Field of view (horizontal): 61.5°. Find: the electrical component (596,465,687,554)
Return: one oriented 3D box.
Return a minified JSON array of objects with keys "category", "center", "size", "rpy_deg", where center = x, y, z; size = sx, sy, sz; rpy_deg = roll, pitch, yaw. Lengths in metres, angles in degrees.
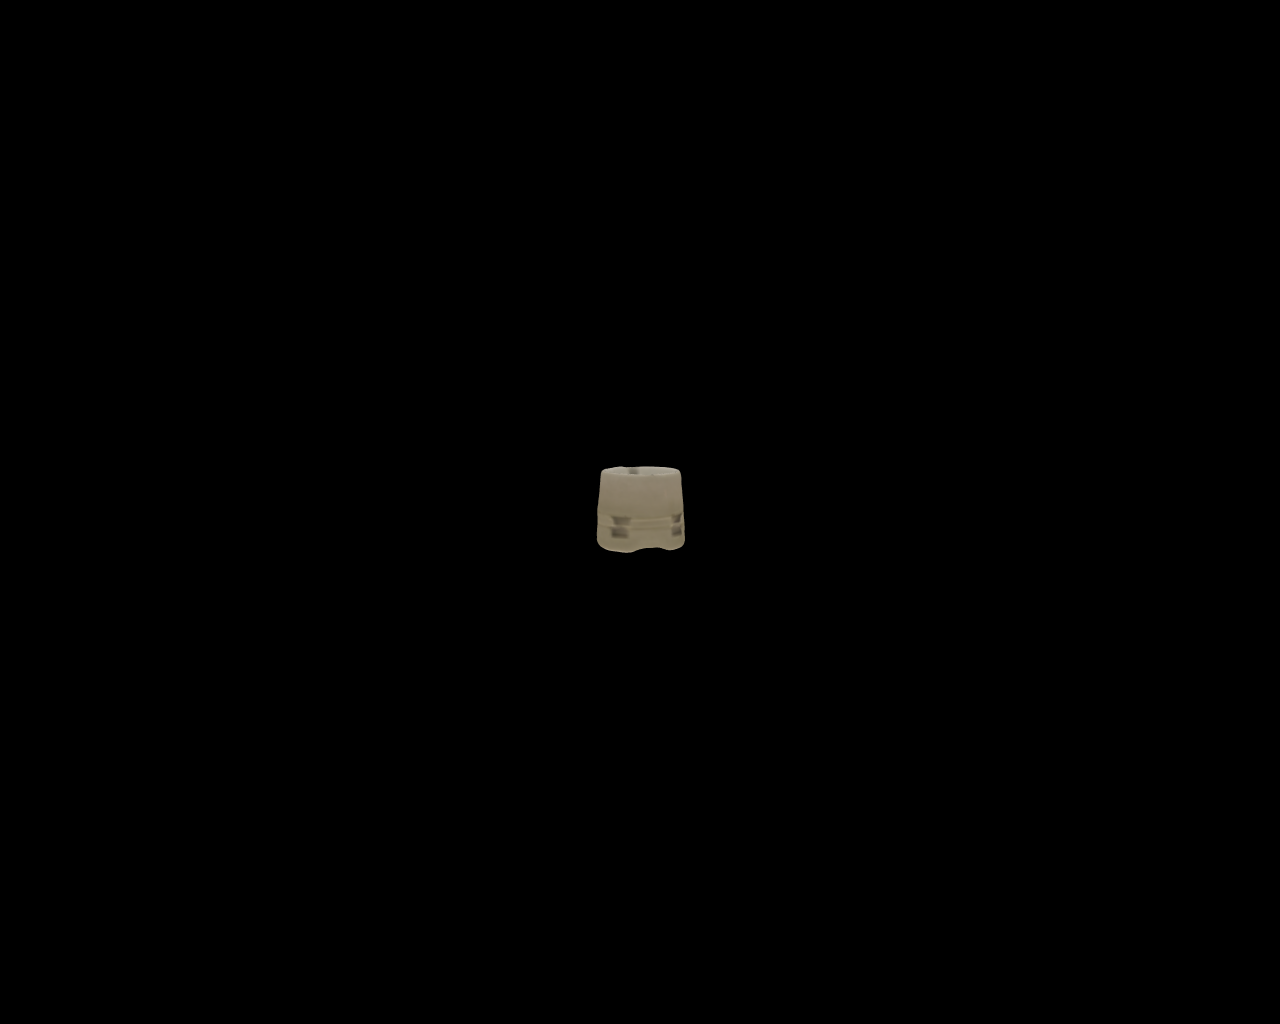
[{"category":"electrical component","center":[0.001,-0.003,0.650],"size":[0.055,0.047,0.055],"rpy_deg":[0,9,0]}]
